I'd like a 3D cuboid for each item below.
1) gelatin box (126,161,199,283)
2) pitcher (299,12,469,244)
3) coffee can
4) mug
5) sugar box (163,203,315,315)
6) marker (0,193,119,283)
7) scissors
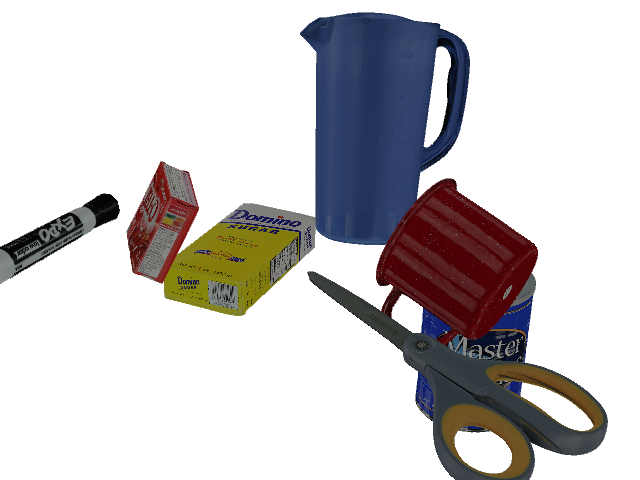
[{"bbox_3d":[-0.134,-0.017,0.893,0.030,0.073,0.089,22,17,-22],"label":"gelatin box"},{"bbox_3d":[0.065,-0.122,1.157,0.149,0.243,0.144,9,12,28],"label":"pitcher"},{"bbox_3d":[0.146,0.096,1.018,0.103,0.140,0.103,1,25,-1],"label":"coffee can"},{"bbox_3d":[0.092,0.026,0.756,0.081,0.117,0.093,36,-2,20],"label":"mug"},{"bbox_3d":[-0.082,0.015,1.135,0.093,0.048,0.176,12,31,21],"label":"sugar box"},{"bbox_3d":[-0.163,-0.003,0.652,0.020,0.020,0.120,0,21,29],"label":"marker"},{"bbox_3d":[0.051,0.074,0.572,0.202,0.016,0.096,20,42,28],"label":"scissors"}]
